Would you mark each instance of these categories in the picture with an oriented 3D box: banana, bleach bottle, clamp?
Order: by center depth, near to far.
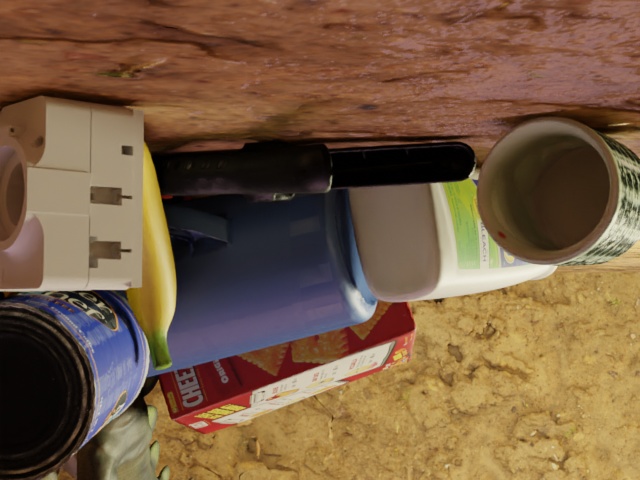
[{"bbox_3d":[-0.109,-0.007,0.645,0.037,0.070,0.198,-21,138,-15],"label":"banana"},{"bbox_3d":[-0.021,-0.042,0.652,0.210,0.036,0.164,0,-176,43],"label":"clamp"},{"bbox_3d":[0.124,-0.013,0.804,0.068,0.102,0.250,-11,177,38],"label":"bleach bottle"}]

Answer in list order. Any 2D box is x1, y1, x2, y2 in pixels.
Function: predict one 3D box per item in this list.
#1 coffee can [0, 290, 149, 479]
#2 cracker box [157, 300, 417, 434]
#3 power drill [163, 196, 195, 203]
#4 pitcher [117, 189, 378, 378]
[{"bbox_3d":[-0.169,0.080,0.652,0.103,0.103,0.140,-1,-177,3],"label":"coffee can"},{"bbox_3d":[-0.026,0.100,0.943,0.213,0.072,0.164,-19,165,-2],"label":"cracker box"},{"bbox_3d":[-0.155,0.015,0.938,0.184,0.057,0.188,9,154,-12],"label":"power drill"},{"bbox_3d":[-0.089,0.024,0.774,0.243,0.145,0.149,-13,-167,16],"label":"pitcher"}]
